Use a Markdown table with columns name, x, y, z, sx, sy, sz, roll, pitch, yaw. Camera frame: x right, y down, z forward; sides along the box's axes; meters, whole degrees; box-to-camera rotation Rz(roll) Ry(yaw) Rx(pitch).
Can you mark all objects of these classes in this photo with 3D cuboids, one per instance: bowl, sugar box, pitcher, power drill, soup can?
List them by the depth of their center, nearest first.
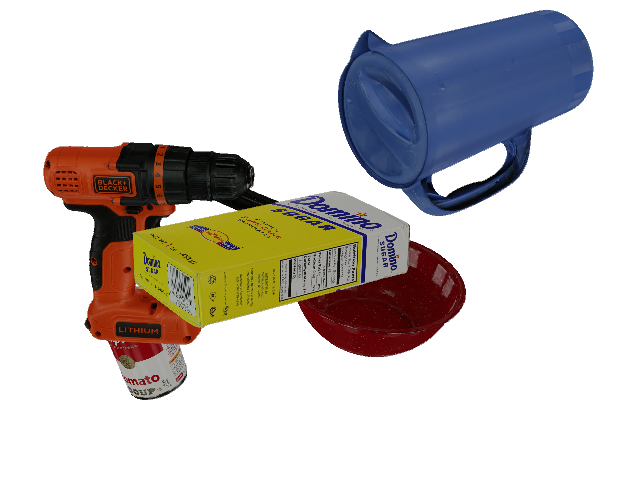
| name | x | y | z | sx | sy | sz | roll | pitch | yaw |
| --- | --- | --- | --- | --- | --- | --- | --- | --- | --- |
| sugar box | -0.033 | 0.008 | 0.753 | 0.175 | 0.048 | 0.093 | -16 | 28 | -33 |
| bowl | 0.046 | 0.055 | 0.952 | 0.162 | 0.055 | 0.162 | 5 | 31 | -3 |
| power drill | -0.149 | 0.001 | 0.962 | 0.184 | 0.188 | 0.057 | 3 | 26 | 7 |
| pitcher | 0.151 | -0.137 | 1.042 | 0.242 | 0.149 | 0.145 | -21 | 45 | -29 |
| soup can | -0.187 | 0.108 | 1.126 | 0.068 | 0.102 | 0.068 | -13 | 27 | 7 |

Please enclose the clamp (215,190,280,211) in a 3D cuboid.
| name | x | y | z | sx | sy | sz | roll | pitch | yaw |
| --- | --- | --- | --- | --- | --- | --- | --- | --- | --- |
| clamp | -0.025 | -0.012 | 1.139 | 0.209 | 0.036 | 0.164 | 14 | 20 | -13 |
